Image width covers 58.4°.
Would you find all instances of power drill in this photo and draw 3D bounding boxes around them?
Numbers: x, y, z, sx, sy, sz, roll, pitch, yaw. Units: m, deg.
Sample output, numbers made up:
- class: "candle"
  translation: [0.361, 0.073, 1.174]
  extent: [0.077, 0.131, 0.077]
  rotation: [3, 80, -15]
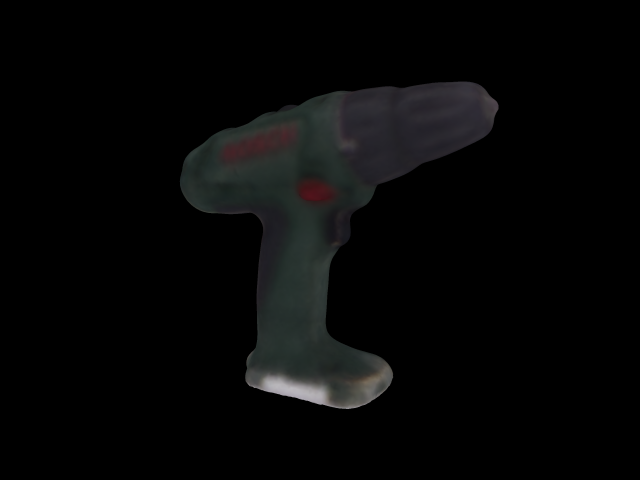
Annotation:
- class: "power drill"
  translation: [0.004, 0.001, 0.400]
  extent: [0.228, 0.208, 0.076]
  rotation: [5, 11, 28]
